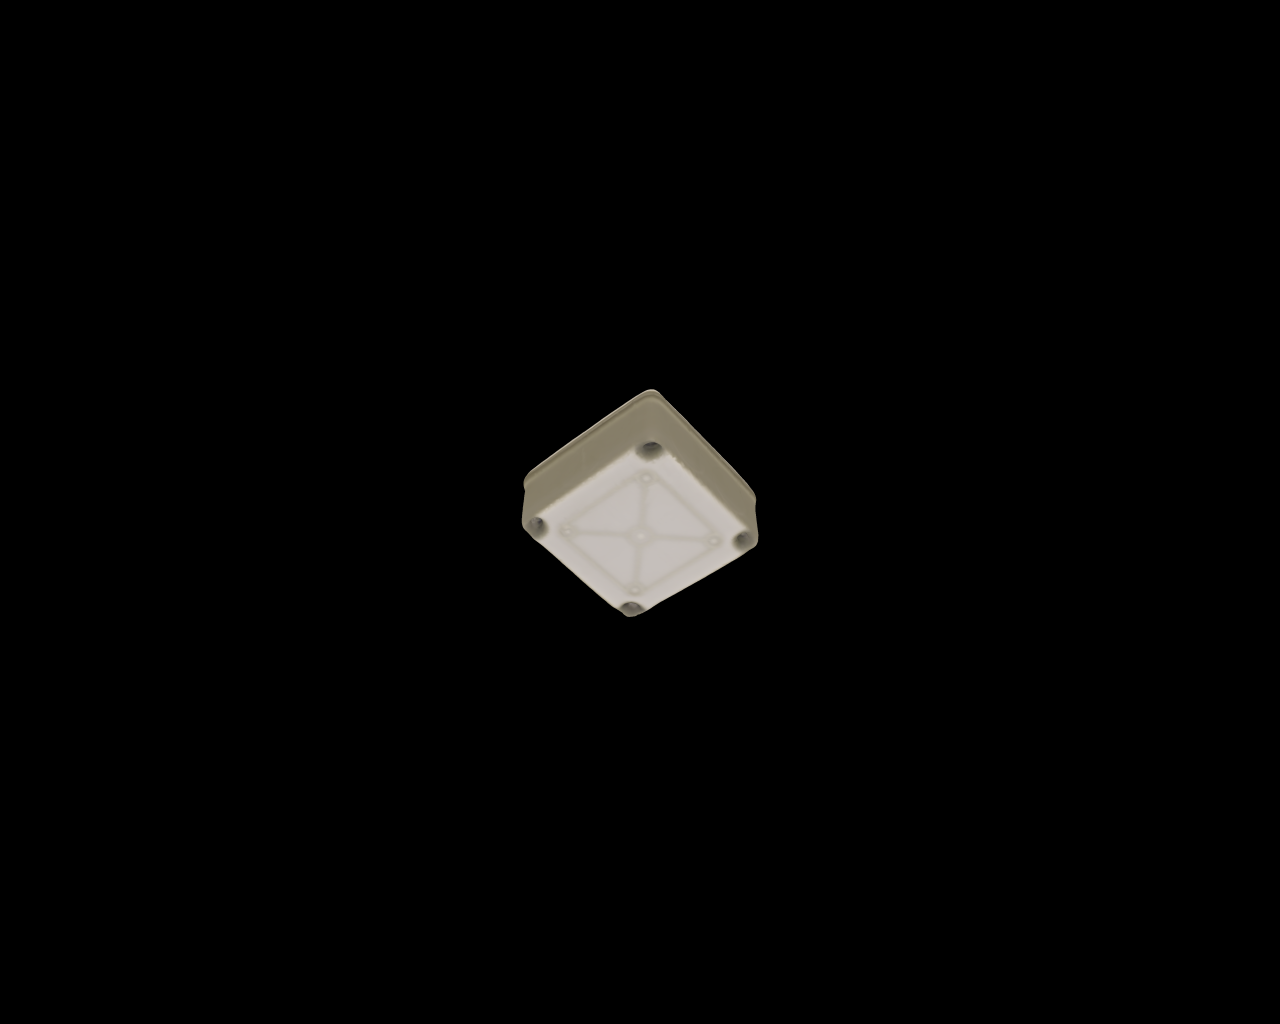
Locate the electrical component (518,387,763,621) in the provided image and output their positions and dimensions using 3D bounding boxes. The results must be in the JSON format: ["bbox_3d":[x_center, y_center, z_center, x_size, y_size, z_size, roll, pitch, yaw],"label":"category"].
[{"bbox_3d":[0.001,-0.003,0.650,0.108,0.056,0.108,-33,-58,24],"label":"electrical component"}]
